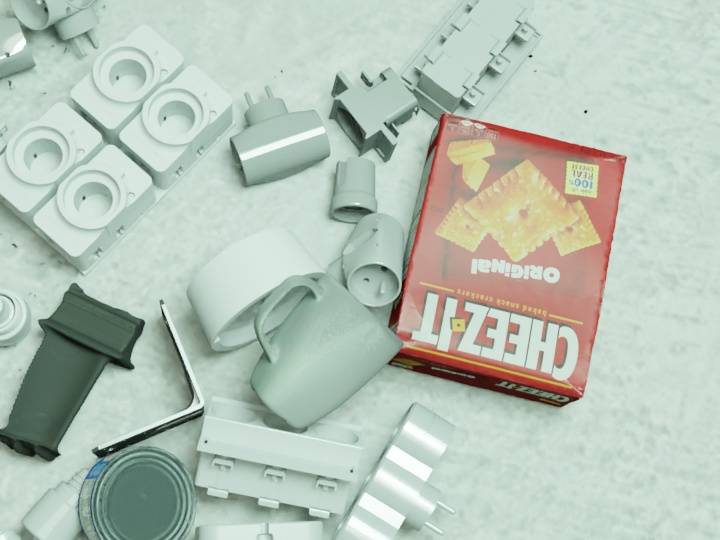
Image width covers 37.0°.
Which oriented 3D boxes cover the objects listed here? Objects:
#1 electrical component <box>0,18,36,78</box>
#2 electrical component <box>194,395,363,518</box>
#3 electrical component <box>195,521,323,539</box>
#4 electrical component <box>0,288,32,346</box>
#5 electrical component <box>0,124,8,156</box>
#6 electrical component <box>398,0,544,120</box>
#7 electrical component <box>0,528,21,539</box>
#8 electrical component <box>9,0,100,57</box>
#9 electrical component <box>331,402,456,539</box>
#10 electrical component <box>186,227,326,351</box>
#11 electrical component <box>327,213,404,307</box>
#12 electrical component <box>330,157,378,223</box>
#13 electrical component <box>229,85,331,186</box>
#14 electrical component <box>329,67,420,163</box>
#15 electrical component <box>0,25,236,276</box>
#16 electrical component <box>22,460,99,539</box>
[{"bbox_3d":[-0.328,-0.197,0.916,0.077,0.043,0.079,-22,78,-11],"label":"electrical component"},{"bbox_3d":[-0.064,0.146,0.841,0.121,0.078,0.063,12,104,-3],"label":"electrical component"},{"bbox_3d":[-0.077,0.224,0.823,0.095,0.054,0.059,2,75,-15],"label":"electrical component"},{"bbox_3d":[-0.285,0.035,0.850,0.043,0.062,0.043,2,75,-6],"label":"electrical component"},{"bbox_3d":[-0.325,-0.101,0.892,0.064,0.042,0.081,36,75,2],"label":"electrical component"},{"bbox_3d":[0.100,-0.194,0.952,0.079,0.063,0.121,38,75,4],"label":"electrical component"},{"bbox_3d":[-0.260,0.226,0.815,0.040,0.040,0.078,-31,81,-13],"label":"electrical component"},{"bbox_3d":[-0.250,-0.224,0.925,0.077,0.044,0.079,-49,124,-45],"label":"electrical component"},{"bbox_3d":[0.040,0.182,0.853,0.074,0.052,0.138,31,75,2],"label":"electrical component"},{"bbox_3d":[-0.087,0.010,0.858,0.108,0.108,0.060,-31,75,-13],"label":"electrical component"},{"bbox_3d":[0.000,0.000,0.891,0.079,0.077,0.043,-34,115,23],"label":"electrical component"},{"bbox_3d":[-0.004,-0.069,0.921,0.040,0.040,0.046,4,70,-5],"label":"electrical component"},{"bbox_3d":[-0.075,-0.121,0.924,0.077,0.043,0.079,-20,78,-11],"label":"electrical component"},{"bbox_3d":[0.013,-0.140,0.940,0.064,0.042,0.081,-35,82,-15],"label":"electrical component"},{"bbox_3d":[-0.205,-0.103,0.896,0.105,0.060,0.186,41,75,5],"label":"electrical component"},{"bbox_3d":[-0.224,0.181,0.830,0.040,0.040,0.078,39,75,4],"label":"electrical component"}]
